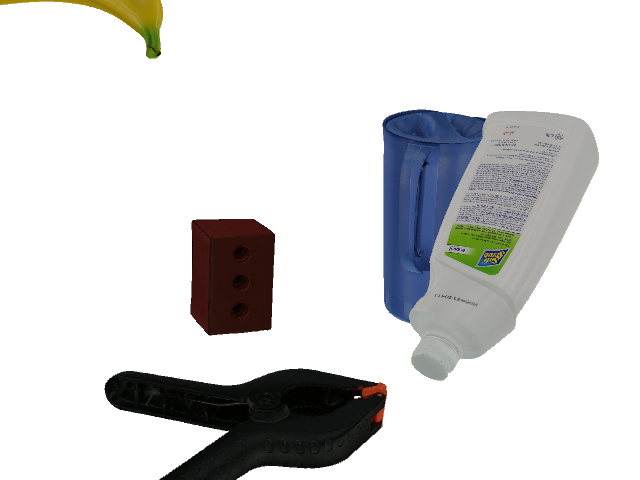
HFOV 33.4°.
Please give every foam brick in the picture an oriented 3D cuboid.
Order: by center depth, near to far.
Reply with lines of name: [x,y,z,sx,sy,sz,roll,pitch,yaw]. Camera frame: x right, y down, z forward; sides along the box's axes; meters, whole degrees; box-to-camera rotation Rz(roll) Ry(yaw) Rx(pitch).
foam brick: [-0.068,0.026,0.816,0.052,0.078,0.051,-4,15,-21]

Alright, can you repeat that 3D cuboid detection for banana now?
banana: [-0.195,-0.190,0.810,0.198,0.069,0.037,16,-38,19]

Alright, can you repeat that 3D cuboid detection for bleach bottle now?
bleach bottle: [0.131,0.002,0.836,0.103,0.250,0.068,7,-41,36]

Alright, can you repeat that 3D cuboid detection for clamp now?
clamp: [-0.037,0.114,0.627,0.171,0.039,0.120,-3,35,-13]

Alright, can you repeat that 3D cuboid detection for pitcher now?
pitcher: [0.129,-0.022,1.248,0.149,0.243,0.145,-8,24,-21]
